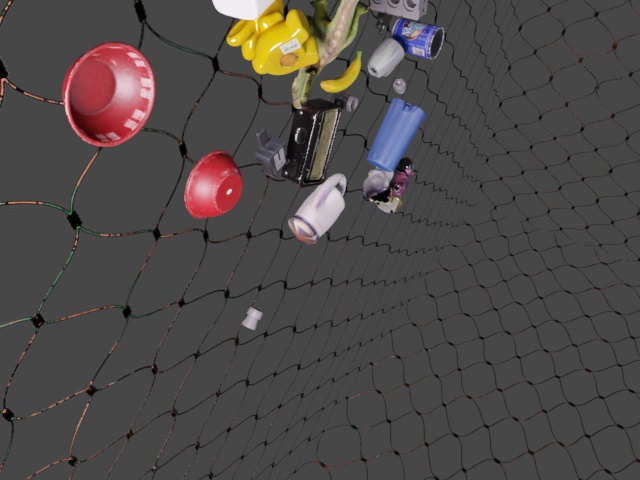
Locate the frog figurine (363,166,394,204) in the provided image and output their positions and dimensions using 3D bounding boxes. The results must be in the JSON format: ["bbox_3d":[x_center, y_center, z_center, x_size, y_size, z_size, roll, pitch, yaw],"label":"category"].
[{"bbox_3d":[0.216,-0.224,1.919,0.135,0.122,0.163,48,32,-55],"label":"frog figurine"}]

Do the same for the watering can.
[{"bbox_3d":[0.005,-0.079,1.567,0.227,0.104,0.342,-51,169,-15],"label":"watering can"}]

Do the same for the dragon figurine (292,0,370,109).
[{"bbox_3d":[0.007,-0.395,1.114,0.411,0.122,0.243,-157,-96,-77],"label":"dragon figurine"}]
